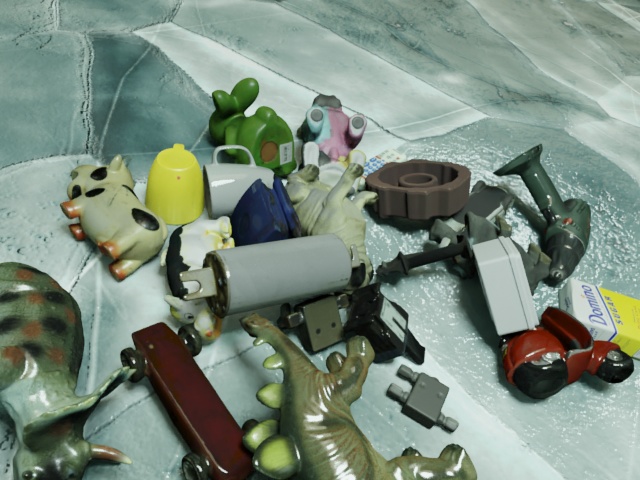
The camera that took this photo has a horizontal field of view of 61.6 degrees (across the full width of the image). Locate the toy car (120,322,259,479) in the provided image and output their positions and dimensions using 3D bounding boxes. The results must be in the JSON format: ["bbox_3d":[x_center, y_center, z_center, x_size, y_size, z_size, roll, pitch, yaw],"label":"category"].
[{"bbox_3d":[-0.139,0.174,0.580,0.089,0.053,0.202,-22,58,-40],"label":"toy car"}]

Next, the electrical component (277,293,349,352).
[{"bbox_3d":[-0.004,0.099,0.700,0.102,0.078,0.045,-24,12,-31],"label":"electrical component"}]

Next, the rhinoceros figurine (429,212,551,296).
[{"bbox_3d":[0.262,0.018,0.839,0.190,0.112,0.073,30,18,-4],"label":"rhinoceros figurine"}]

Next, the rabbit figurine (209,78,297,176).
[{"bbox_3d":[-0.139,-0.185,0.914,0.121,0.158,0.170,-34,46,-30],"label":"rabbit figurine"}]

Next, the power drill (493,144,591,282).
[{"bbox_3d":[0.393,-0.057,0.929,0.207,0.086,0.232,53,43,4],"label":"power drill"}]

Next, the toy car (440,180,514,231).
[{"bbox_3d":[0.276,-0.048,0.947,0.074,0.056,0.202,31,42,26],"label":"toy car"}]

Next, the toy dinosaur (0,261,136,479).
[{"bbox_3d":[-0.319,0.100,0.566,0.192,0.131,0.405,-1,39,-36],"label":"toy dinosaur"}]

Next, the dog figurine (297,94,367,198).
[{"bbox_3d":[0.010,-0.168,0.965,0.108,0.191,0.219,3,9,-9],"label":"dog figurine"}]

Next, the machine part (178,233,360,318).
[{"bbox_3d":[-0.049,0.039,0.643,0.243,0.079,0.079,-8,47,-35],"label":"machine part"}]

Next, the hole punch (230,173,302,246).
[{"bbox_3d":[-0.080,-0.015,0.762,0.092,0.115,0.142,-8,46,-14],"label":"hole punch"}]

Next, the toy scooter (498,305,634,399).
[{"bbox_3d":[0.318,0.144,0.739,0.184,0.075,0.135,-3,36,-16],"label":"toy scooter"}]

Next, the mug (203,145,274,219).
[{"bbox_3d":[-0.123,-0.092,0.827,0.107,0.109,0.081,-6,15,-20],"label":"mug"}]

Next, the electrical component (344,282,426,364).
[{"bbox_3d":[0.088,0.120,0.707,0.119,0.048,0.075,47,37,-27],"label":"electrical component"}]

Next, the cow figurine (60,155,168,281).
[{"bbox_3d":[-0.285,-0.045,0.748,0.195,0.085,0.127,38,52,26],"label":"cow figurine"}]

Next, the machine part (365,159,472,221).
[{"bbox_3d":[0.167,-0.087,0.911,0.179,0.056,0.179,-5,25,2],"label":"machine part"}]

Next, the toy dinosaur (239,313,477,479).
[{"bbox_3d":[0.045,0.256,0.515,0.198,0.105,0.472,-26,63,-33],"label":"toy dinosaur"}]

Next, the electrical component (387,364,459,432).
[{"bbox_3d":[0.132,0.195,0.664,0.094,0.021,0.063,29,43,15],"label":"electrical component"}]

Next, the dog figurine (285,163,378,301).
[{"bbox_3d":[-0.002,-0.004,0.797,0.172,0.121,0.190,-8,57,33],"label":"dog figurine"}]

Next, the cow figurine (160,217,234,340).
[{"bbox_3d":[-0.162,0.049,0.684,0.098,0.068,0.167,-1,50,1],"label":"cow figurine"}]

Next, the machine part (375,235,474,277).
[{"bbox_3d":[0.150,0.026,0.785,0.139,0.084,0.039,-16,84,10],"label":"machine part"}]
